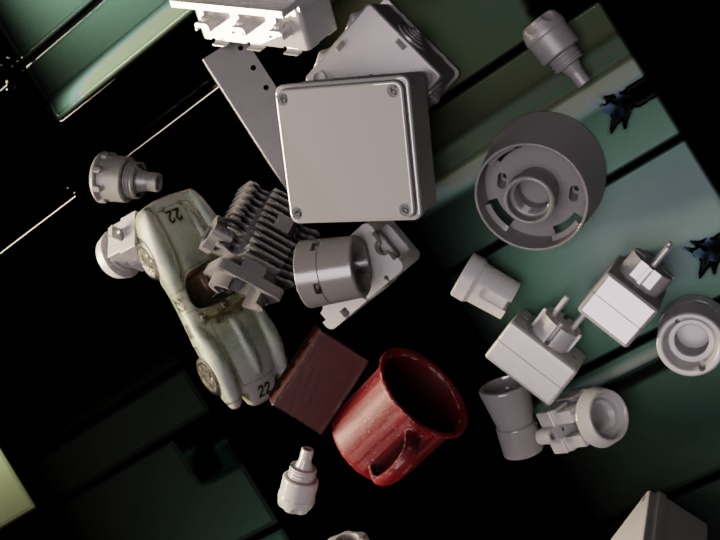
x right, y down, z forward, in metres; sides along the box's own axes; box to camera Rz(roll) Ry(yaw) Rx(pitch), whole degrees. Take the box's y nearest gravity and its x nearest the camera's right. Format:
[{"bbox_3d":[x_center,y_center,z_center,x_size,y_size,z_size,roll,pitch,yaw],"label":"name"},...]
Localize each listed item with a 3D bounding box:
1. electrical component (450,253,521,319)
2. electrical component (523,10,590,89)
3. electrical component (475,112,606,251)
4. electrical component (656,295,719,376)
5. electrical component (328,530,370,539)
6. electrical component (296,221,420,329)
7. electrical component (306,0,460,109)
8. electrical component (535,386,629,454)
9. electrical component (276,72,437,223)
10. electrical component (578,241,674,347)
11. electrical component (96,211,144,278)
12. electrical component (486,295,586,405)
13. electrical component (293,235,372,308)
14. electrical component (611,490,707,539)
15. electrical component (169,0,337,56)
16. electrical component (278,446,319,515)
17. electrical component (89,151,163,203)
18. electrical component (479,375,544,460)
[{"bbox_3d":[0.104,0.014,0.883,0.046,0.040,0.040,30,111,6],"label":"electrical component"},{"bbox_3d":[0.154,-0.166,0.823,0.035,0.035,0.061,-37,90,24],"label":"electrical component"},{"bbox_3d":[0.141,-0.068,0.848,0.099,0.064,0.099,11,120,19],"label":"electrical component"},{"bbox_3d":[0.256,0.051,0.828,0.055,0.047,0.055,5,104,20],"label":"electrical component"},{"bbox_3d":[-0.007,0.274,0.984,0.043,0.043,0.062,-4,102,22],"label":"electrical component"},{"bbox_3d":[0.000,0.000,0.909,0.089,0.056,0.050,-41,86,24],"label":"electrical component"},{"bbox_3d":[0.017,-0.157,0.870,0.099,0.048,0.099,46,114,5],"label":"electrical component"},{"bbox_3d":[0.181,0.119,0.862,0.055,0.066,0.048,-22,94,57],"label":"electrical component"},{"bbox_3d":[-0.002,-0.095,0.833,0.109,0.056,0.108,-1,105,21],"label":"electrical component"},{"bbox_3d":[0.213,0.009,0.824,0.047,0.066,0.076,39,113,9],"label":"electrical component"},{"bbox_3d":[-0.208,-0.021,0.986,0.055,0.066,0.048,-24,57,31],"label":"electrical component"},{"bbox_3d":[0.153,0.056,0.868,0.066,0.047,0.076,38,113,9],"label":"electrical component"},{"bbox_3d":[-0.021,0.000,0.856,0.047,0.055,0.055,-8,99,19],"label":"electrical component"},{"bbox_3d":[0.223,0.247,0.854,0.056,0.109,0.108,33,112,8],"label":"electrical component"},{"bbox_3d":[-0.081,-0.216,0.869,0.121,0.078,0.063,15,136,35],"label":"electrical component"},{"bbox_3d":[-0.054,0.191,0.987,0.035,0.035,0.061,18,106,16],"label":"electrical component"},{"bbox_3d":[-0.211,-0.082,0.978,0.062,0.048,0.048,6,105,13],"label":"electrical component"},{"bbox_3d":[0.129,0.125,0.898,0.044,0.044,0.065,-13,102,23],"label":"electrical component"}]
